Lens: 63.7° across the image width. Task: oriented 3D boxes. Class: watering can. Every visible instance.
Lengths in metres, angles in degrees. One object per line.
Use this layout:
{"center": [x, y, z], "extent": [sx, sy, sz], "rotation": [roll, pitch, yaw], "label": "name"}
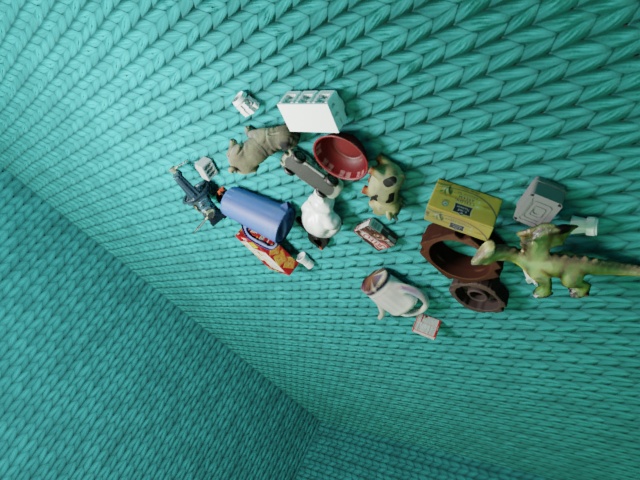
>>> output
{"center": [0.238, 0.208, 1.838], "extent": [0.223, 0.106, 0.343], "rotation": [38, 150, -12], "label": "watering can"}

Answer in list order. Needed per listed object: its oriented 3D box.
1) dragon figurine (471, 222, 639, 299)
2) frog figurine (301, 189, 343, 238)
{"center": [0.576, 0.037, 1.233], "extent": [0.409, 0.125, 0.238], "rotation": [-7, 147, 26], "label": "dragon figurine"}
{"center": [0.005, -0.080, 1.595], "extent": [0.139, 0.124, 0.156], "rotation": [42, 166, 18], "label": "frog figurine"}
